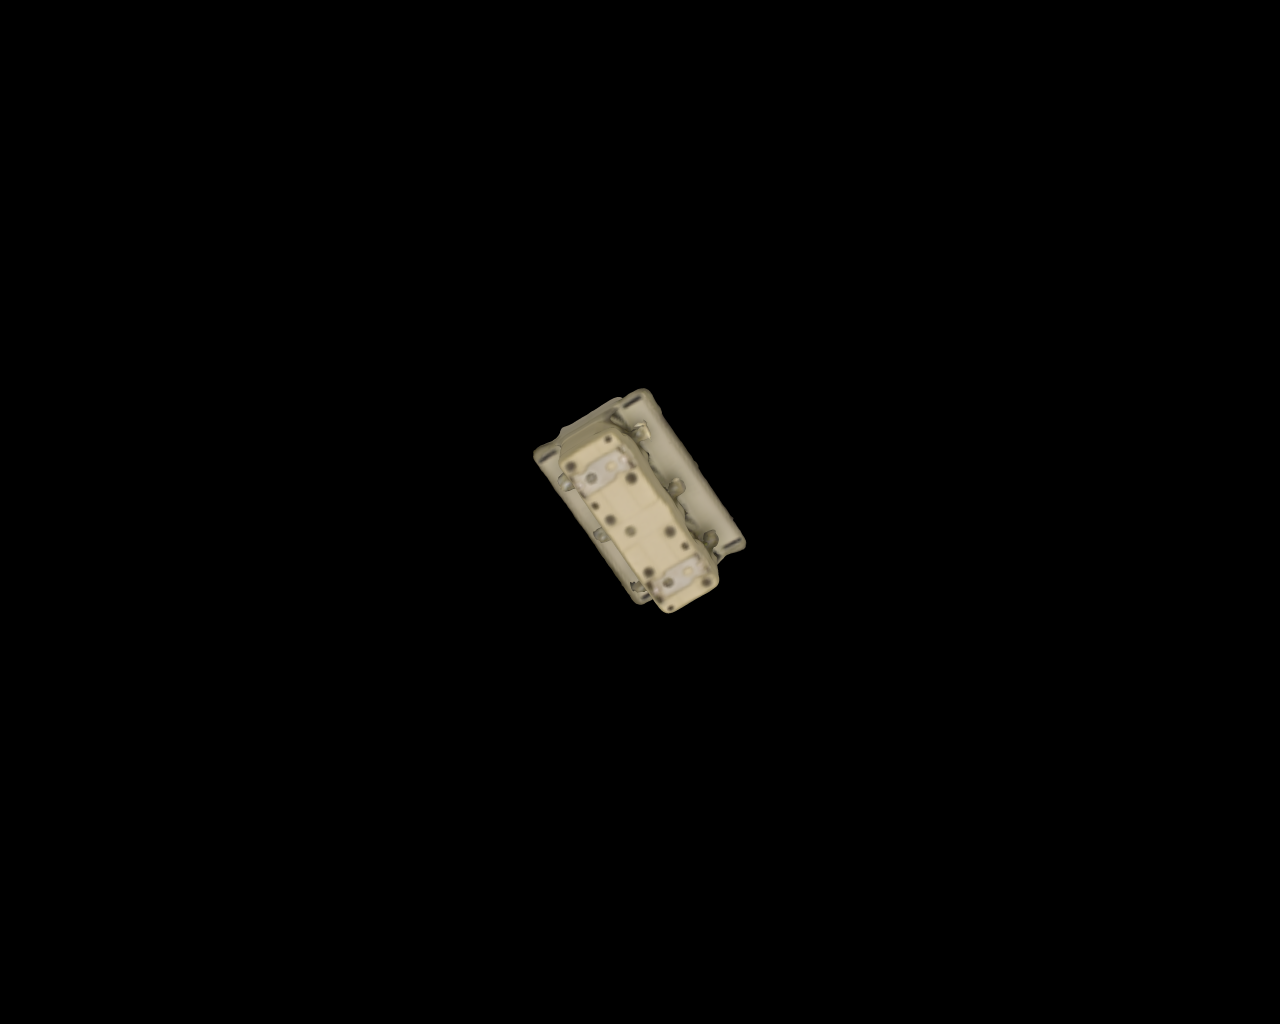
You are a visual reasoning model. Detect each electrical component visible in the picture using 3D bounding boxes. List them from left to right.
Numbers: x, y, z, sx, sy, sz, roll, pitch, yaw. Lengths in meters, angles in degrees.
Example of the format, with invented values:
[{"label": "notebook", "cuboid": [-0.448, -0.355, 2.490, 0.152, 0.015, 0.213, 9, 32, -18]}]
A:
[{"label": "electrical component", "cuboid": [0.001, -0.003, 0.650, 0.078, 0.121, 0.063, -30, 20, 12]}]
